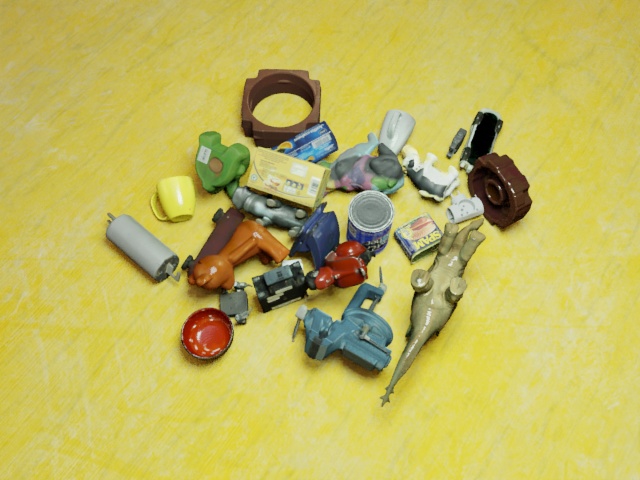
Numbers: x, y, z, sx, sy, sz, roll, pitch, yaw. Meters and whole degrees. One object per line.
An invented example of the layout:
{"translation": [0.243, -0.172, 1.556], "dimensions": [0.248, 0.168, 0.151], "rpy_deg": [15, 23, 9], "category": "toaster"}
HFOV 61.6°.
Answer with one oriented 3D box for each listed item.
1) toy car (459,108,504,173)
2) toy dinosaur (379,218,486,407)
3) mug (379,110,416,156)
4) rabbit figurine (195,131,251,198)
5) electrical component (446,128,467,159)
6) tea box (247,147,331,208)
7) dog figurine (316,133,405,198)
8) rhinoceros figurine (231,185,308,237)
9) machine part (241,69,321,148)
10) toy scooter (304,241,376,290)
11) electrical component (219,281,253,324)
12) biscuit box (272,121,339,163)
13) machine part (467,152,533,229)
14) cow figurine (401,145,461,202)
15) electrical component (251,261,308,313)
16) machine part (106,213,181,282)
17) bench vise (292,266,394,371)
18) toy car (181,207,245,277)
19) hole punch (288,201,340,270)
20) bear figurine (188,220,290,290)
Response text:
{"translation": [0.411, -0.249, 1.369], "dimensions": [0.074, 0.056, 0.201], "rpy_deg": [22, 69, 3], "category": "toy car"}
{"translation": [0.241, 0.125, 1.121], "dimensions": [0.105, 0.198, 0.471], "rpy_deg": [27, 59, 21], "category": "toy dinosaur"}
{"translation": [0.188, -0.267, 1.354], "dimensions": [0.081, 0.109, 0.107], "rpy_deg": [20, 81, 8], "category": "mug"}
{"translation": [-0.216, -0.177, 1.300], "dimensions": [0.121, 0.170, 0.159], "rpy_deg": [17, 108, 13], "category": "rabbit figurine"}
{"translation": [0.351, -0.253, 1.365], "dimensions": [0.021, 0.063, 0.094], "rpy_deg": [32, 69, 13], "category": "electrical component"}
{"translation": [-0.071, -0.143, 1.234], "dimensions": [0.170, 0.068, 0.098], "rpy_deg": [21, 99, 12], "category": "tea box"}
{"translation": [0.069, -0.148, 1.294], "dimensions": [0.219, 0.108, 0.192], "rpy_deg": [-30, 49, -7], "category": "dog figurine"}
{"translation": [-0.116, -0.074, 1.267], "dimensions": [0.190, 0.112, 0.073], "rpy_deg": [20, 109, -4], "category": "rhinoceros figurine"}
{"translation": [-0.098, -0.340, 1.396], "dimensions": [0.201, 0.087, 0.201], "rpy_deg": [2, 65, 1], "category": "machine part"}
{"translation": [0.063, 0.053, 1.143], "dimensions": [0.184, 0.135, 0.075], "rpy_deg": [-37, 111, -48], "category": "toy scooter"}
{"translation": [-0.188, 0.138, 1.207], "dimensions": [0.078, 0.045, 0.102], "rpy_deg": [-1, 66, -1], "category": "electrical component"}
{"translation": [-0.057, -0.212, 1.317], "dimensions": [0.203, 0.059, 0.063], "rpy_deg": [-27, 42, 4], "category": "biscuit box"}
{"translation": [0.417, -0.116, 1.249], "dimensions": [0.056, 0.179, 0.179], "rpy_deg": [-23, 68, -12], "category": "machine part"}
{"translation": [0.253, -0.162, 1.322], "dimensions": [0.167, 0.068, 0.098], "rpy_deg": [37, 79, 25], "category": "cow figurine"}
{"translation": [-0.086, 0.100, 1.175], "dimensions": [0.115, 0.134, 0.058], "rpy_deg": [-21, 67, -10], "category": "electrical component"}
{"translation": [-0.411, 0.017, 1.245], "dimensions": [0.243, 0.079, 0.079], "rpy_deg": [37, 71, 14], "category": "machine part"}
{"translation": [0.070, 0.169, 1.159], "dimensions": [0.224, 0.128, 0.240], "rpy_deg": [20, 47, 19], "category": "bench vise"}
{"translation": [-0.243, 0.015, 1.257], "dimensions": [0.089, 0.053, 0.202], "rpy_deg": [29, 68, -4], "category": "toy car"}
{"translation": [-0.003, -0.004, 1.220], "dimensions": [0.092, 0.115, 0.142], "rpy_deg": [33, 47, 9], "category": "hole punch"}
{"translation": [-0.183, 0.054, 1.179], "dimensions": [0.132, 0.120, 0.196], "rpy_deg": [46, 67, -17], "category": "bear figurine"}
